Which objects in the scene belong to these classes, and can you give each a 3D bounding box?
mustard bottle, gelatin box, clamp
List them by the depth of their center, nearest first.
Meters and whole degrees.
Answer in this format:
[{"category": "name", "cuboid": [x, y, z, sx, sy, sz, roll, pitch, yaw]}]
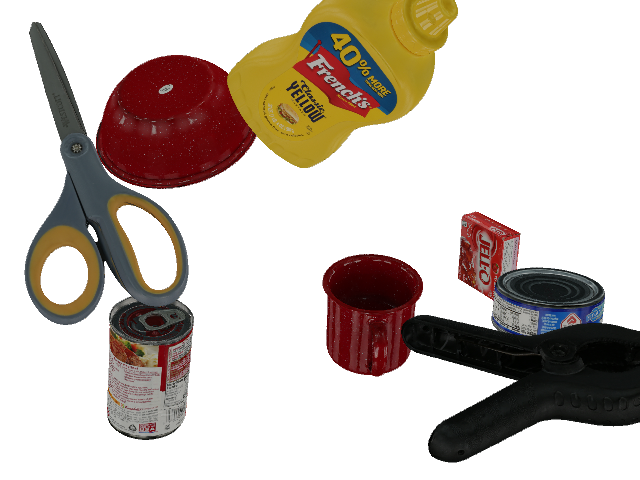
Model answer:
[{"category": "clamp", "cuboid": [0.131, 0.084, 0.612, 0.171, 0.039, 0.120, -1, 36, 6]}, {"category": "mustard bottle", "cuboid": [0.022, -0.122, 0.743, 0.192, 0.096, 0.058, -24, 20, 47]}, {"category": "gelatin box", "cuboid": [0.199, 0.019, 1.274, 0.030, 0.089, 0.073, -17, 32, -30]}]

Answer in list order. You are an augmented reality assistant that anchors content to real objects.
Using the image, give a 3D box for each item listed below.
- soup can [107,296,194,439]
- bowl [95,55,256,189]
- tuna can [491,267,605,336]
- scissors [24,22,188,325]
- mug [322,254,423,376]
[{"category": "soup can", "cuboid": [-0.142, 0.105, 0.883, 0.068, 0.102, 0.068, 6, 30, -4]}, {"category": "bowl", "cuboid": [-0.140, -0.125, 1.006, 0.162, 0.162, 0.055, 0, -40, 10]}, {"category": "tuna can", "cuboid": [0.178, 0.050, 0.834, 0.086, 0.034, 0.086, 1, 19, -1]}, {"category": "scissors", "cuboid": [-0.150, -0.034, 0.603, 0.096, 0.202, 0.016, -34, -21, -14]}, {"category": "mug", "cuboid": [0.049, 0.079, 0.994, 0.093, 0.081, 0.117, -3, 34, -7]}]
